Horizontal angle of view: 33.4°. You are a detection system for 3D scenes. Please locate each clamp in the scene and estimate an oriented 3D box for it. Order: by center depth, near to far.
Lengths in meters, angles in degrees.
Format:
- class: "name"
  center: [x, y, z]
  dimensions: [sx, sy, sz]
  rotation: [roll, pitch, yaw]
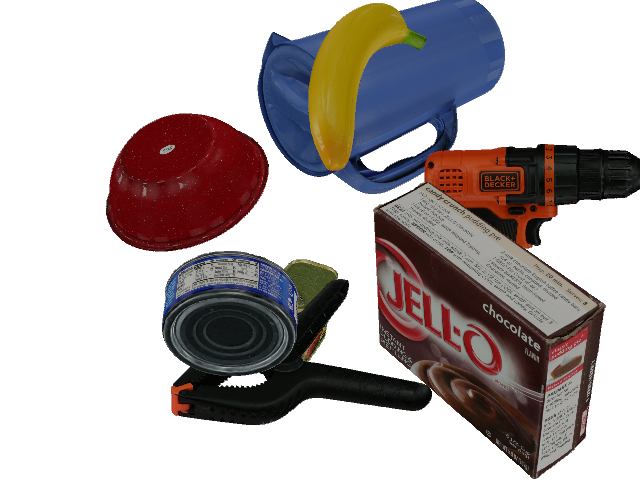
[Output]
- class: "clamp"
  center: [-0.021, 0.112, 0.900]
  dimensions: [0.209, 0.036, 0.165]
  rotation: [-19, 42, -27]

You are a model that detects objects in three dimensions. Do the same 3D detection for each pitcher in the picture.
- class: "pitcher"
  center: [0.073, -0.155, 1.066]
  dimensions: [0.242, 0.149, 0.145]
  rotation: [-25, 30, -31]

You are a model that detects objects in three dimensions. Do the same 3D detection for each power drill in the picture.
- class: "power drill"
  center: [0.184, 0.009, 0.924]
  dimensions: [0.184, 0.188, 0.057]
  rotation: [1, 13, 15]

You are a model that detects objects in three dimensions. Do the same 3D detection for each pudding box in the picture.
- class: "pudding box"
  center: [0.072, 0.038, 0.484]
  dimensions: [0.039, 0.090, 0.114]
  rotation: [-31, 47, -25]

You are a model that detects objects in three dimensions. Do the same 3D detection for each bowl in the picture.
- class: "bowl"
  center: [-0.132, -0.067, 0.986]
  dimensions: [0.162, 0.162, 0.055]
  rotation: [0, -41, 20]

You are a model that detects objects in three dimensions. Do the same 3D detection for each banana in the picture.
- class: "banana"
  center: [0.029, -0.132, 0.819]
  dimensions: [0.069, 0.197, 0.037]
  rotation: [38, -42, -5]

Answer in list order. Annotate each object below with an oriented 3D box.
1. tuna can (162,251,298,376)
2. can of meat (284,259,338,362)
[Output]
- class: "tuna can"
  center: [-0.056, 0.048, 0.672]
  dimensions: [0.086, 0.033, 0.086]
  rotation: [0, -44, 0]
- class: "can of meat"
  center: [-0.025, 0.082, 1.155]
  dimensions: [0.057, 0.084, 0.102]
  rotation: [17, 29, 15]
